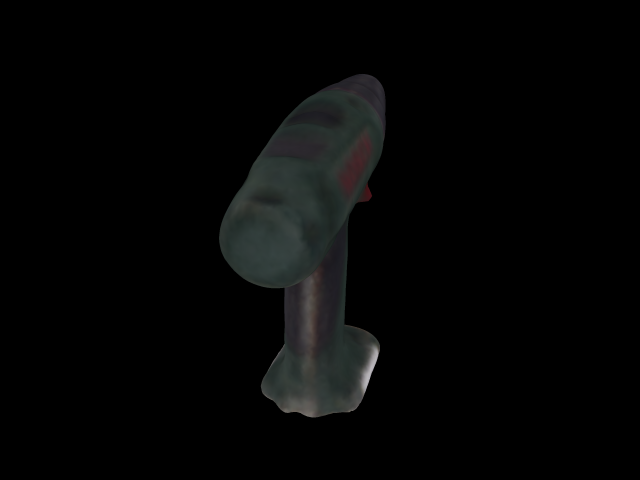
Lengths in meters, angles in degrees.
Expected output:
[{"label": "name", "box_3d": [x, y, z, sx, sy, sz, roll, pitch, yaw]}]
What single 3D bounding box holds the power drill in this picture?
[{"label": "power drill", "box_3d": [0.004, 0.001, 0.400, 0.075, 0.208, 0.230, 6, 23, 15]}]
